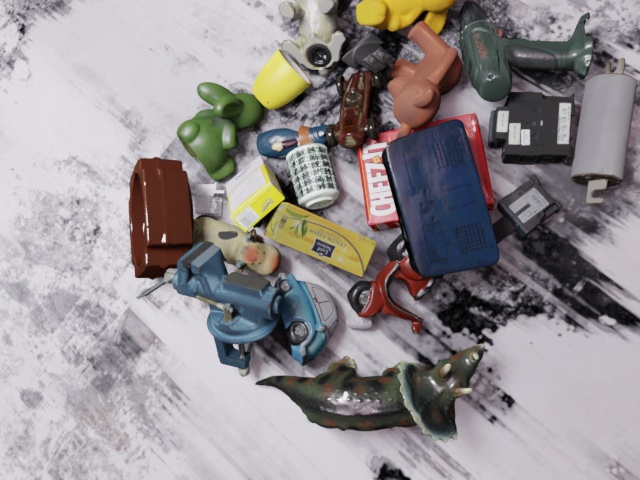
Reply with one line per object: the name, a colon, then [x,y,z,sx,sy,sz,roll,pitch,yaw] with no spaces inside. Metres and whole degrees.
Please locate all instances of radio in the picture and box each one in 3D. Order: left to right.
radio: [0.184,-0.059,0.840,0.131,0.073,0.229,-15,88,2]

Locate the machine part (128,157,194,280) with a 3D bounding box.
machine part: [-0.295,-0.036,0.988,0.087,0.201,0.201,-2,77,-25]

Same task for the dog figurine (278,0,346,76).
dog figurine: [0.000,-0.434,1.037,0.121,0.172,0.191,6,47,6]

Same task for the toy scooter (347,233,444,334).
toy scooter: [0.147,0.080,0.911,0.135,0.075,0.184,43,83,-2]

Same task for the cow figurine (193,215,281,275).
cow figurine: [-0.157,0.009,0.978,0.195,0.127,0.085,21,90,19]

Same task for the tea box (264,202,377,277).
tea box: [-0.002,-0.003,0.917,0.169,0.098,0.068,24,88,-17]

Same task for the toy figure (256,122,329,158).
toy figure: [-0.042,-0.189,1.014,0.155,0.057,0.064,-4,56,18]

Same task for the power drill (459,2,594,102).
power drill: [0.343,-0.335,0.908,0.207,0.085,0.232,4,57,8]

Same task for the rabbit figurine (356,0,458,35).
rabbit figurine: [0.170,-0.420,0.946,0.173,0.162,0.122,1,79,37]

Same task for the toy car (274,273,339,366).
toy car: [-0.021,0.132,0.943,0.103,0.109,0.162,-13,65,-12]

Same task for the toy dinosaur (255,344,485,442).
toy dinosaur: [0.060,0.248,0.848,0.405,0.192,0.131,-8,77,12]

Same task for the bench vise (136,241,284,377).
bench vise: [-0.160,0.129,0.896,0.224,0.129,0.240,5,122,13]

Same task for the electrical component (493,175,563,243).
electrical component: [0.331,-0.043,0.898,0.119,0.047,0.075,-34,73,6]

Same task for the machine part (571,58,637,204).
machine part: [0.459,-0.175,0.870,0.079,0.079,0.243,10,85,16]

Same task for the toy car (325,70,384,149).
toy car: [0.064,-0.245,0.966,0.089,0.053,0.202,-6,53,22]

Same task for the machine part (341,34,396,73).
machine part: [0.087,-0.340,0.984,0.084,0.039,0.139,-33,32,3]

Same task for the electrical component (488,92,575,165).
electrical component: [0.355,-0.188,0.909,0.134,0.058,0.115,7,80,16]

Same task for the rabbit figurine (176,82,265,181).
rabbit figurine: [-0.188,-0.229,1.027,0.170,0.159,0.121,-41,63,-10]

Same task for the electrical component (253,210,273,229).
electrical component: [-0.078,-0.029,0.988,0.102,0.078,0.045,24,97,7]

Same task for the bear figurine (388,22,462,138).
bear figurine: [0.159,-0.264,0.909,0.132,0.120,0.196,38,52,8]
